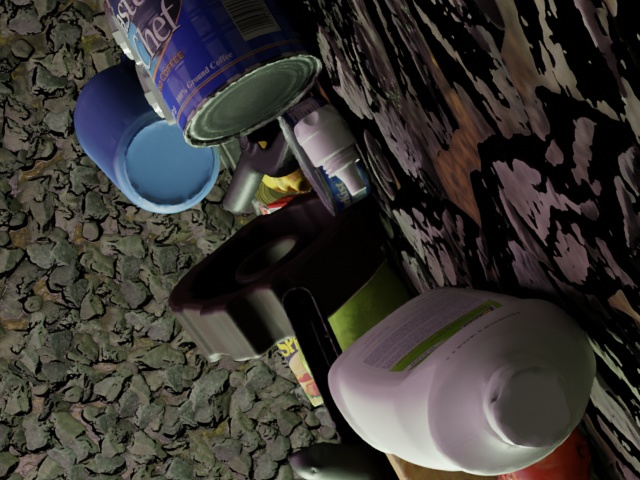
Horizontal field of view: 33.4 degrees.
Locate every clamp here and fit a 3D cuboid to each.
[{"bbox_3d":[0.029,0.150,0.719,0.210,0.036,0.164,59,-164,-26],"label":"clamp"},{"bbox_3d":[-0.056,-0.098,0.897,0.172,0.039,0.120,-25,87,58],"label":"clamp"}]

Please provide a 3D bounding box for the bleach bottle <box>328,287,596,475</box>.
[{"bbox_3d":[0.062,0.068,0.492,0.068,0.102,0.251,51,177,0],"label":"bleach bottle"}]

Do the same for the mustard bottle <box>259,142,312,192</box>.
[{"bbox_3d":[-0.048,-0.098,0.996,0.192,0.058,0.096,56,172,51],"label":"mustard bottle"}]

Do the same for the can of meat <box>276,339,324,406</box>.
[{"bbox_3d":[0.007,0.100,0.993,0.084,0.057,0.102,58,146,4],"label":"can of meat"}]

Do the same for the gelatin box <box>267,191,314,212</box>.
[{"bbox_3d":[-0.006,0.001,0.958,0.073,0.030,0.089,-4,109,65],"label":"gelatin box"}]

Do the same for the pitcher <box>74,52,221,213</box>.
[{"bbox_3d":[-0.185,-0.120,1.149,0.149,0.145,0.243,49,177,-25],"label":"pitcher"}]

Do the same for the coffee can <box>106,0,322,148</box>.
[{"bbox_3d":[-0.077,-0.147,0.701,0.140,0.103,0.103,59,176,11],"label":"coffee can"}]

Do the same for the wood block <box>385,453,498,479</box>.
[{"bbox_3d":[0.115,0.176,0.681,0.206,0.091,0.090,61,176,-10],"label":"wood block"}]

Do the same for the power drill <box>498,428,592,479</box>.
[{"bbox_3d":[0.145,0.206,0.530,0.188,0.057,0.184,-129,26,-53],"label":"power drill"}]

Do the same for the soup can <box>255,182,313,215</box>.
[{"bbox_3d":[-0.025,-0.030,1.132,0.068,0.068,0.102,58,175,36],"label":"soup can"}]

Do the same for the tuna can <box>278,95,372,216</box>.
[{"bbox_3d":[0.004,-0.063,0.786,0.086,0.033,0.086,60,176,7],"label":"tuna can"}]
